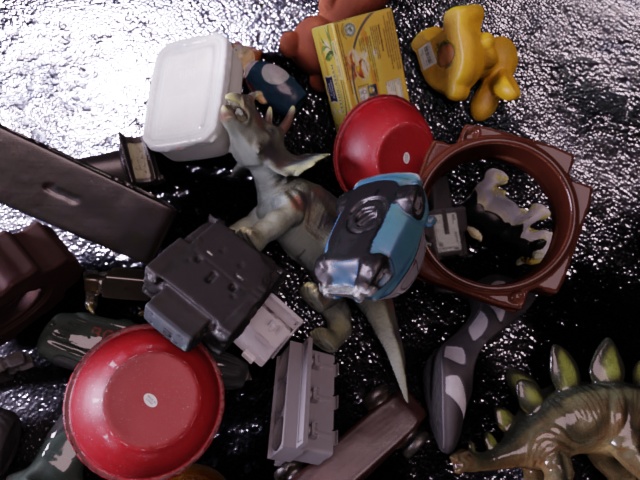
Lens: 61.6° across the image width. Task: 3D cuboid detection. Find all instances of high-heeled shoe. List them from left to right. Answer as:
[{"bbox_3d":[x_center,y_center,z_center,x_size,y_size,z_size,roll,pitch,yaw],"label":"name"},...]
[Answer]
[{"bbox_3d":[0.212,0.152,0.684,0.145,0.086,0.249,9,57,-1],"label":"high-heeled shoe"}]

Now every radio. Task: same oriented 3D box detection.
[{"bbox_3d":[-0.279,-0.056,0.591,0.229,0.131,0.073,28,88,-20],"label":"radio"}]

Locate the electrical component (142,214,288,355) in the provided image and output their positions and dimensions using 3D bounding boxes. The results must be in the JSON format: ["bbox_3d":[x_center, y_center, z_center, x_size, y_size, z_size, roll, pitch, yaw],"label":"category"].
[{"bbox_3d":[-0.117,0.051,0.566,0.115,0.058,0.134,35,51,6],"label":"electrical component"}]

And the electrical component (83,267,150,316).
[{"bbox_3d":[-0.227,0.060,0.627,0.102,0.078,0.045,6,94,-17],"label":"electrical component"}]

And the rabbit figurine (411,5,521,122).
[{"bbox_3d":[0.255,-0.278,0.841,0.173,0.122,0.162,-15,78,-37],"label":"rabbit figurine"}]

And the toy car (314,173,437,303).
[{"bbox_3d":[0.070,0.009,0.593,0.102,0.109,0.161,44,56,-36],"label":"toy car"}]

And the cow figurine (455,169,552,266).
[{"bbox_3d":[0.277,-0.014,0.774,0.167,0.068,0.098,42,73,7],"label":"cow figurine"}]

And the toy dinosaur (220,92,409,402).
[{"bbox_3d":[0.004,0.000,0.683,0.404,0.131,0.192,46,62,-4],"label":"toy dinosaur"}]

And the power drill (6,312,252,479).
[{"bbox_3d":[-0.213,0.189,0.581,0.232,0.086,0.207,24,72,-6],"label":"power drill"}]

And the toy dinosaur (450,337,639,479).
[{"bbox_3d":[0.368,0.231,0.695,0.471,0.105,0.198,-2,68,-19],"label":"toy dinosaur"}]

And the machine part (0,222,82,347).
[{"bbox_3d":[-0.329,0.059,0.552,0.056,0.179,0.179,47,68,1],"label":"machine part"}]

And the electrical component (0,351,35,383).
[{"bbox_3d":[-0.357,0.143,0.569,0.094,0.063,0.021,-19,77,-18],"label":"electrical component"}]

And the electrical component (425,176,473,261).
[{"bbox_3d":[0.163,-0.025,0.749,0.075,0.048,0.119,-11,87,-17],"label":"electrical component"}]

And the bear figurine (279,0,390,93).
[{"bbox_3d":[0.016,-0.331,0.813,0.120,0.132,0.196,36,96,-33],"label":"bear figurine"}]

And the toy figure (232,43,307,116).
[{"bbox_3d":[-0.091,-0.238,0.772,0.154,0.057,0.064,37,30,3],"label":"toy figure"}]

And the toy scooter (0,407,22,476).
[{"bbox_3d":[-0.384,0.245,0.524,0.135,0.075,0.184,10,74,-9],"label":"toy scooter"}]

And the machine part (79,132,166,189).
[{"bbox_3d":[-0.276,-0.090,0.686,0.139,0.039,0.084,-17,84,-20],"label":"machine part"}]

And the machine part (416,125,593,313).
[{"bbox_3d":[0.208,-0.027,0.662,0.202,0.087,0.201,20,87,10],"label":"machine part"}]

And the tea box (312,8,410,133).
[{"bbox_3d":[0.062,-0.224,0.754,0.098,0.068,0.169,-21,110,-20],"label":"tea box"}]

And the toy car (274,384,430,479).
[{"bbox_3d":[0.040,0.254,0.632,0.202,0.053,0.089,-34,62,-23],"label":"toy car"}]
